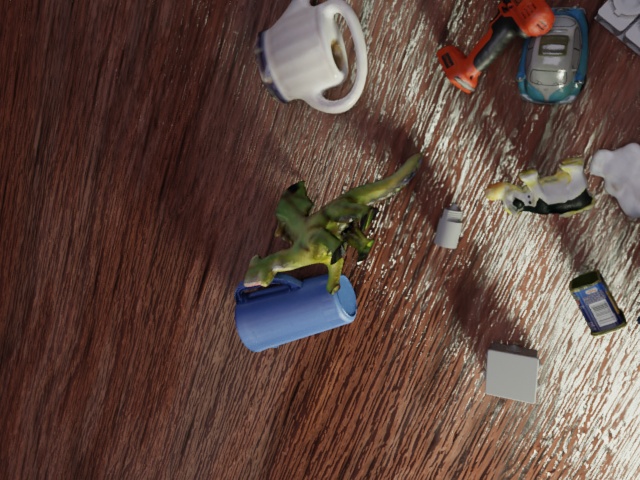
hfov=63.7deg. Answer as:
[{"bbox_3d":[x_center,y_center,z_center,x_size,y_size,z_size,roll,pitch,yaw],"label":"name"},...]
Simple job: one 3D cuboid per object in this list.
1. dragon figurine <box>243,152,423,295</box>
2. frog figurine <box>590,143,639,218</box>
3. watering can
[{"bbox_3d":[0.003,-0.052,1.033,0.245,0.120,0.413,32,78,34],"label":"dragon figurine"},{"bbox_3d":[0.514,-0.102,0.802,0.160,0.125,0.134,29,129,6],"label":"frog figurine"},{"bbox_3d":[-0.029,-0.410,1.011,0.223,0.105,0.347,-13,94,27],"label":"watering can"}]
